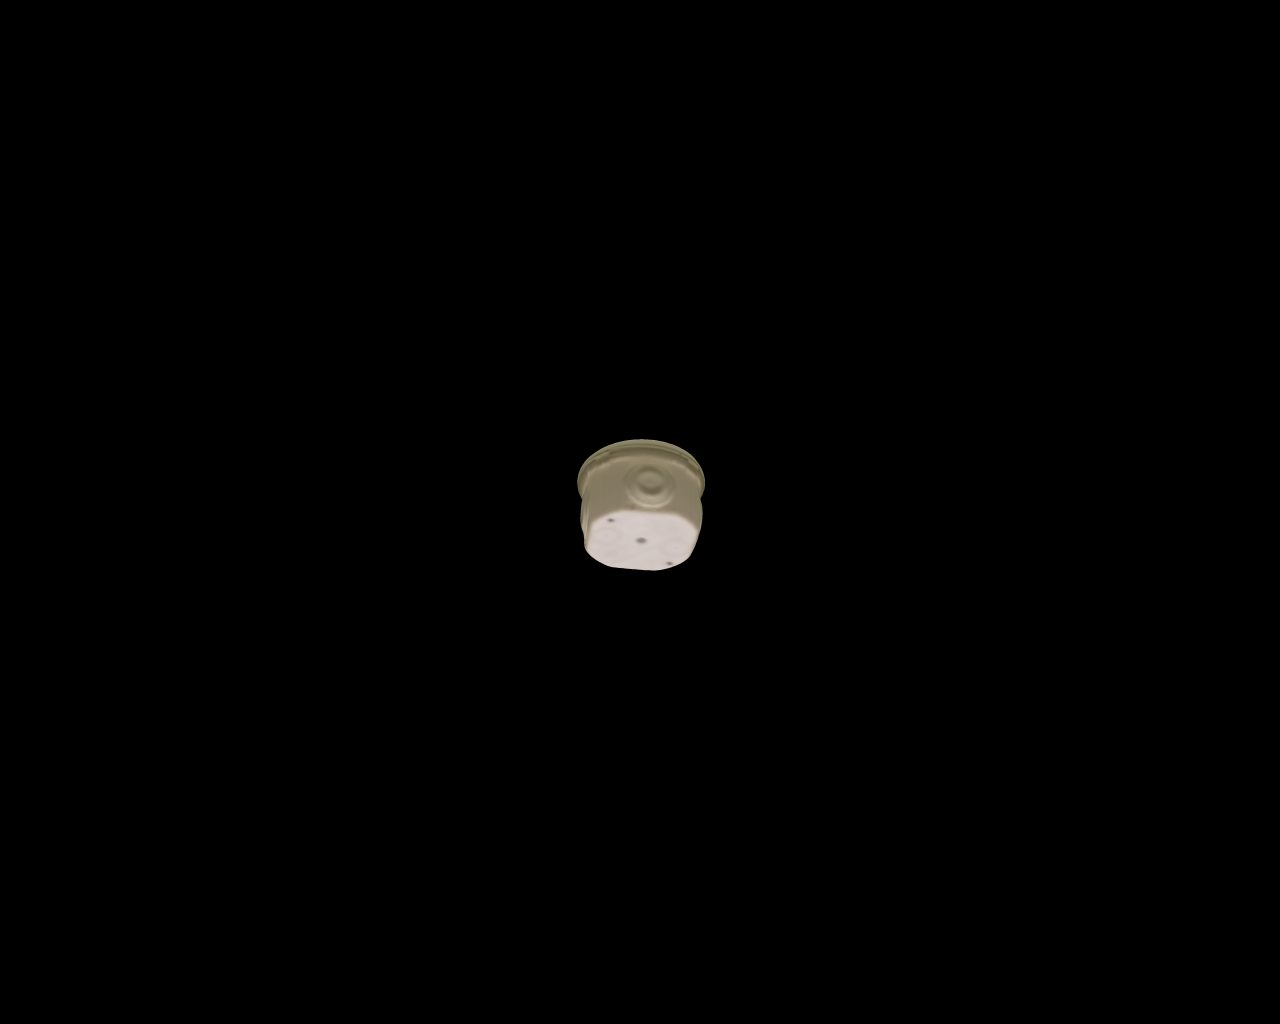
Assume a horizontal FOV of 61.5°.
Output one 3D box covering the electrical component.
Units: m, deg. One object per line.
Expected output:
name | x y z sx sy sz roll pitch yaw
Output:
electrical component | 0.001 -0.003 0.650 0.080 0.051 0.080 0 -35 0
